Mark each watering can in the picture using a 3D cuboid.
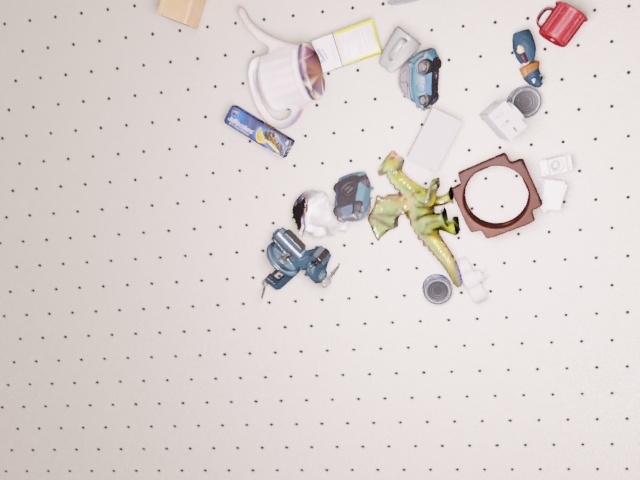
[{"bbox_3d":[-0.108,-0.481,1.403,0.223,0.105,0.345,-7,102,28],"label":"watering can"}]

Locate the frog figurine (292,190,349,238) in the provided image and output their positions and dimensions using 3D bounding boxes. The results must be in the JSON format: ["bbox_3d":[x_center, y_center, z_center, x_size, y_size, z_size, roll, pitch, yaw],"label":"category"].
[{"bbox_3d":[0.005,-0.075,1.495,0.160,0.123,0.137,-1,94,-29],"label":"frog figurine"}]

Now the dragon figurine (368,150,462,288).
[{"bbox_3d":[0.259,-0.055,1.463,0.242,0.123,0.408,-6,97,28],"label":"dragon figurine"}]
